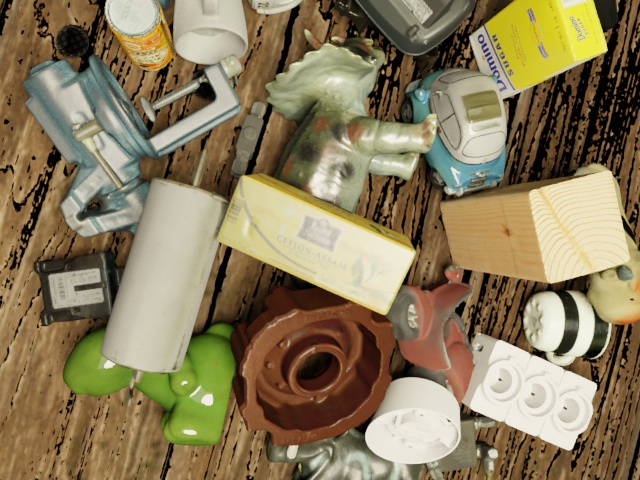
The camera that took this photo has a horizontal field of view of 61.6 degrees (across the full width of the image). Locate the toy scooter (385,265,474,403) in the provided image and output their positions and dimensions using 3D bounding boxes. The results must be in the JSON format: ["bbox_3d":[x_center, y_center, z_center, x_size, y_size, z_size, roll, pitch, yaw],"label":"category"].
[{"bbox_3d":[0.144,0.108,0.645,0.135,0.075,0.183,-45,122,-33],"label":"toy scooter"}]

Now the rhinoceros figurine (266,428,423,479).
[{"bbox_3d":[0.031,0.261,0.633,0.190,0.073,0.112,9,90,-10],"label":"rhinoceros figurine"}]

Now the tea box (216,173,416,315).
[{"bbox_3d":[-0.001,-0.002,0.516,0.170,0.098,0.068,23,100,0],"label":"tea box"}]

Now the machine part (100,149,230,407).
[{"bbox_3d":[-0.143,0.032,0.501,0.079,0.079,0.243,16,88,-10],"label":"machine part"}]

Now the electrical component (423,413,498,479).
[{"bbox_3d":[0.174,0.262,0.673,0.102,0.045,0.078,2,92,-10],"label":"electrical component"}]

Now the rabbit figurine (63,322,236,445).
[{"bbox_3d":[-0.178,0.130,0.571,0.170,0.121,0.159,15,82,-13],"label":"rabbit figurine"}]

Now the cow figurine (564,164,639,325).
[{"bbox_3d":[0.335,0.003,0.633,0.085,0.127,0.195,-4,70,-6],"label":"cow figurine"}]

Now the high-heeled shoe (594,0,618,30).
[{"bbox_3d":[0.251,-0.322,0.667,0.145,0.086,0.248,-44,93,-3],"label":"high-heeled shoe"}]

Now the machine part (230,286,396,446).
[{"bbox_3d":[-0.007,0.127,0.554,0.179,0.056,0.179,-8,114,-19],"label":"machine part"}]

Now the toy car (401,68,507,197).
[{"bbox_3d":[0.167,-0.139,0.628,0.109,0.103,0.161,-11,76,-8],"label":"toy car"}]

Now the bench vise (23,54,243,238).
[{"bbox_3d":[-0.179,-0.110,0.572,0.241,0.129,0.223,-31,100,-5],"label":"bench vise"}]

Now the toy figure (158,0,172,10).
[{"bbox_3d":[-0.237,-0.305,0.591,0.154,0.057,0.064,20,49,-8],"label":"toy figure"}]

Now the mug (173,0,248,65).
[{"bbox_3d":[-0.125,-0.265,0.589,0.081,0.109,0.107,-6,79,-6],"label":"mug"}]

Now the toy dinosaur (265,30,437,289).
[{"bbox_3d":[0.006,-0.051,0.611,0.192,0.131,0.404,17,92,3],"label":"toy dinosaur"}]

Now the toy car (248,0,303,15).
[{"bbox_3d":[0.002,-0.327,0.622,0.202,0.073,0.056,-38,97,-8],"label":"toy car"}]

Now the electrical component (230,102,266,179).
[{"bbox_3d":[-0.082,-0.117,0.614,0.021,0.063,0.094,19,86,-10],"label":"electrical component"}]

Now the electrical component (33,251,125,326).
[{"bbox_3d":[-0.245,0.050,0.596,0.119,0.048,0.074,-4,92,-8],"label":"electrical component"}]

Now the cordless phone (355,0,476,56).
[{"bbox_3d":[0.118,-0.302,0.616,0.146,0.089,0.184,49,43,-2],"label":"cordless phone"}]

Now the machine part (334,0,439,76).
[{"bbox_3d":[0.080,-0.252,0.639,0.139,0.084,0.039,30,125,-15],"label":"machine part"}]
